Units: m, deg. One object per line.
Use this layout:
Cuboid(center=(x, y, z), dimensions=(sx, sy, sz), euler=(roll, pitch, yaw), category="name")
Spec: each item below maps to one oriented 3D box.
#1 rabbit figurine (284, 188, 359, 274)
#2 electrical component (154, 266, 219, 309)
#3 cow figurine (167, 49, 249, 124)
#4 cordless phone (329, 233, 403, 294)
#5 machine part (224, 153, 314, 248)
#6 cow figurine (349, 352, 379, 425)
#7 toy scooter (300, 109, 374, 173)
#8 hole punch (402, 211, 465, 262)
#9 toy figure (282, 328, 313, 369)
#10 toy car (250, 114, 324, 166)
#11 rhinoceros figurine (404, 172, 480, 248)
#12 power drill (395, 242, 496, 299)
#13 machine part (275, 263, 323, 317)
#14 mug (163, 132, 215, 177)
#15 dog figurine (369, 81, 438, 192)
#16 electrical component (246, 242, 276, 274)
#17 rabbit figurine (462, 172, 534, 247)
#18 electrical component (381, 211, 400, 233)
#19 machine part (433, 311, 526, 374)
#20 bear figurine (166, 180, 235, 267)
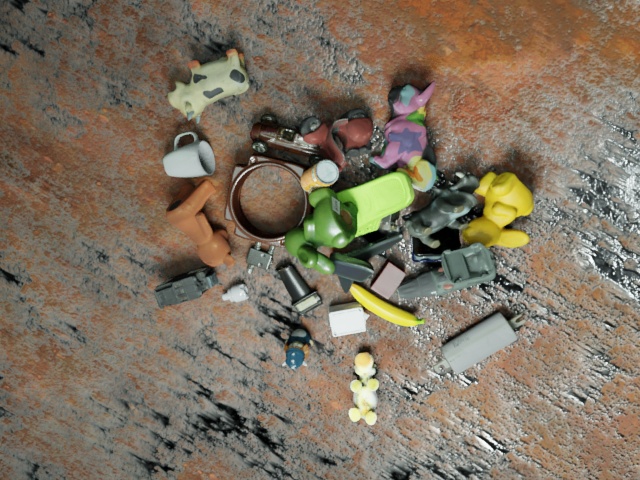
Cuboid(center=(-0.002, -0.004, 1.169), dimensions=(0.170, 0.121, 0.159), euler=(-30, 56, 33), category="rabbit figurine")
Cuboid(center=(-0.319, 0.111, 1.302), dimensions=(0.134, 0.115, 0.058), euler=(-17, 100, 10), category="electrical component")
Cuboid(center=(-0.258, -0.349, 1.238), dimensions=(0.195, 0.085, 0.127), euler=(-15, 91, 7), category="cow figurine")
Cuboid(center=(0.115, 0.038, 1.234), dimensions=(0.184, 0.146, 0.088), euler=(-27, 94, 4), category="cordless phone")
Cuboid(center=(-0.115, -0.092, 1.263), dimensions=(0.202, 0.087, 0.200), euler=(14, 100, 2), category="machine part")
Cuboid(center=(0.113, 0.359, 1.322), dimensions=(0.068, 0.098, 0.167), euler=(2, 81, 11), category="cow figurine")
Cuboid(center=(0.052, -0.215, 1.193), dimensions=(0.184, 0.075, 0.135), euler=(-15, 78, -28), category="toy scooter")
Cuboid(center=(0.265, -0.006, 1.250), dimensions=(0.142, 0.092, 0.116), euler=(-3, 70, 9), category="hole punch")
Cuboid(center=(-0.055, 0.256, 1.280), dimensions=(0.064, 0.154, 0.057), euler=(-29, 98, 10), category="toy figure")
Cuboid(center=(-0.062, -0.230, 1.235), dimensions=(0.202, 0.053, 0.089), euler=(15, 65, 4), category="toy car")
Cuboid(center=(0.277, -0.069, 1.185), dimensions=(0.190, 0.112, 0.073), euler=(-40, 130, 2), category="rhinoceros figurine")
Cuboid(center=(0.290, 0.079, 1.195), dimensions=(0.232, 0.207, 0.086), euler=(-13, 69, -2), category="power drill")
Cuboid(center=(-0.056, 0.117, 1.317), dimensions=(0.084, 0.039, 0.139), euler=(-34, 97, 18), category="machine part")
Cuboid(center=(-0.317, -0.196, 1.269), dimensions=(0.107, 0.081, 0.109), euler=(-11, 104, 16), category="mug")
Cuboid(center=(0.214, -0.240, 1.198), dimensions=(0.191, 0.108, 0.219), euler=(30, 98, 1), category="dog figurine")
Cuboid(center=(-0.146, 0.045, 1.321), dimensions=(0.063, 0.021, 0.094), euler=(21, 101, 1), category="electrical component")
Cuboid(center=(0.391, -0.049, 1.206), dimensions=(0.162, 0.122, 0.173), euler=(44, 81, -24), category="rabbit figurine")
Cuboid(center=(0.170, -0.064, 1.239), dimensions=(0.045, 0.078, 0.102), euler=(14, 97, 27), category="electrical component")
Cuboid(center=(0.376, 0.243, 1.275), dimensions=(0.243, 0.079, 0.079), euler=(-33, 95, 11), category="machine part")
Cuboid(center=(-0.269, -0.031, 1.286), dimensions=(0.195, 0.120, 0.132), euler=(48, 57, -28), category="bear figurine")
